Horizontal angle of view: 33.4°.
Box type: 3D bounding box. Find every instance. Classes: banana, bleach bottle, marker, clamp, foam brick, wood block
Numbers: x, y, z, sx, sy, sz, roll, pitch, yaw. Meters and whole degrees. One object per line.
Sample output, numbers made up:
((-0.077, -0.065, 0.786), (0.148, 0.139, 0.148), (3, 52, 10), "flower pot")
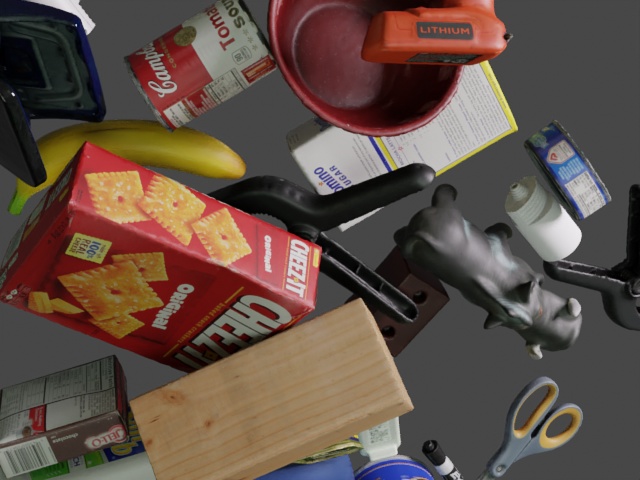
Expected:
((-0.160, -0.068, 0.866), (0.197, 0.037, 0.070), (-8, 138, -6), "banana")
((-0.161, 0.183, 0.974), (0.250, 0.103, 0.068), (-19, 128, -10), "bleach bottle")
((0.139, 0.249, 1.112), (0.020, 0.020, 0.121), (-33, 120, 6), "marker")
((-0.006, 0.001, 0.897), (0.210, 0.036, 0.164), (4, 129, 13), "clamp")
((0.070, 0.056, 0.973), (0.053, 0.051, 0.078), (33, 106, -26), "foam brick")
((0.287, 0.038, 1.019), (0.120, 0.039, 0.171), (-30, 120, 6), "clamp")
((-0.037, 0.136, 0.878), (0.206, 0.090, 0.090), (-24, 163, 3), "wood block")

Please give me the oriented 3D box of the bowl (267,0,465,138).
((0.029, -0.151, 0.824), (0.162, 0.055, 0.162), (4, 79, -19), "bowl")

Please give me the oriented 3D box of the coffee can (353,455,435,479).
((0.084, 0.297, 1.055), (0.102, 0.140, 0.103), (-5, 119, -10), "coffee can")

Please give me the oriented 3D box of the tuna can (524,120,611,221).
((0.213, -0.059, 0.923), (0.034, 0.086, 0.086), (-35, 120, 8), "tuna can")

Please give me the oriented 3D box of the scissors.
((0.203, 0.232, 1.107), (0.096, 0.016, 0.202), (18, 107, -25), "scissors")

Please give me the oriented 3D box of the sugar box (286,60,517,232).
((0.068, -0.091, 0.897), (0.176, 0.048, 0.093), (-28, 120, 8), "sugar box")

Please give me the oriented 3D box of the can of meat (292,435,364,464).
((-0.002, 0.155, 0.968), (0.057, 0.084, 0.102), (-17, 165, 6), "can of meat")

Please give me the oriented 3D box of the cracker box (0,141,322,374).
((-0.132, 0.029, 0.864), (0.213, 0.072, 0.164), (25, 139, -23), "cracker box")

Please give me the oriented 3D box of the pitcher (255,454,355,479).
((-0.084, 0.271, 1.006), (0.242, 0.145, 0.149), (-2, 121, -8), "pitcher")

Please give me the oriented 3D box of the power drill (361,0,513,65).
((0.068, -0.225, 0.776), (0.184, 0.057, 0.187), (1, 90, -12), "power drill")

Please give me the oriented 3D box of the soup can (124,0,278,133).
((-0.090, -0.137, 0.822), (0.102, 0.068, 0.068), (-30, 120, 3), "soup can")

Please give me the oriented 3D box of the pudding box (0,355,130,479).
((-0.225, 0.153, 0.937), (0.113, 0.090, 0.039), (-15, 119, -4), "pudding box")
